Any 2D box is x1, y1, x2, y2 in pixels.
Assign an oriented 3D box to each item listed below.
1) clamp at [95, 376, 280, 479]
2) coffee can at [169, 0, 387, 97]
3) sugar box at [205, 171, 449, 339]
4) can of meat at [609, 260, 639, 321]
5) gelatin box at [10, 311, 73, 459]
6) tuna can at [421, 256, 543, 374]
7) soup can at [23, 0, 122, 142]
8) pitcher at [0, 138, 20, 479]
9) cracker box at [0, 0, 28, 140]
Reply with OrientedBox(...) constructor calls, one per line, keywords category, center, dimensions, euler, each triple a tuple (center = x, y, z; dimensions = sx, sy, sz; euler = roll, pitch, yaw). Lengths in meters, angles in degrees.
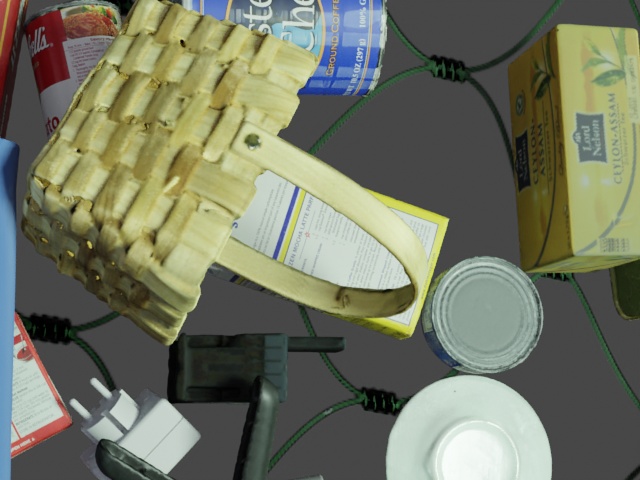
OrientedBox(category="clamp", center=(-0.071, 0.179, 0.690), dimensions=(0.120, 0.039, 0.171), euler=(-12, 103, -1))
OrientedBox(category="coffee can", center=(-0.033, -0.154, 0.758), dimensions=(0.140, 0.103, 0.103), euler=(-1, 81, -12))
OrientedBox(category="sugar box", center=(-0.005, 0.001, 0.769), dimensions=(0.176, 0.048, 0.093), euler=(19, 77, -5))
OrientedBox(category="can of meat", center=(0.272, 0.007, 0.821), dimensions=(0.083, 0.057, 0.102), euler=(-4, 82, -15))
OrientedBox(category="gelatin box", center=(-0.218, 0.102, 0.714), dimensions=(0.073, 0.030, 0.089), euler=(-28, 87, -14))
OrientedBox(category="tuna can", center=(0.119, 0.056, 0.791), dimensions=(0.086, 0.034, 0.086), euler=(2, 80, -12))
OrientedBox(category="soup can", center=(-0.162, -0.106, 0.741), dimensions=(0.068, 0.069, 0.102), euler=(-12, 84, -14))
OrientedBox(category="pitcher", center=(-0.241, 0.060, 0.596), dimensions=(0.149, 0.145, 0.243), euler=(-2, 87, -19))
OrientedBox(category="cracker box", center=(-0.315, -0.118, 0.708), dimensions=(0.213, 0.072, 0.164), euler=(9, 79, -12))
